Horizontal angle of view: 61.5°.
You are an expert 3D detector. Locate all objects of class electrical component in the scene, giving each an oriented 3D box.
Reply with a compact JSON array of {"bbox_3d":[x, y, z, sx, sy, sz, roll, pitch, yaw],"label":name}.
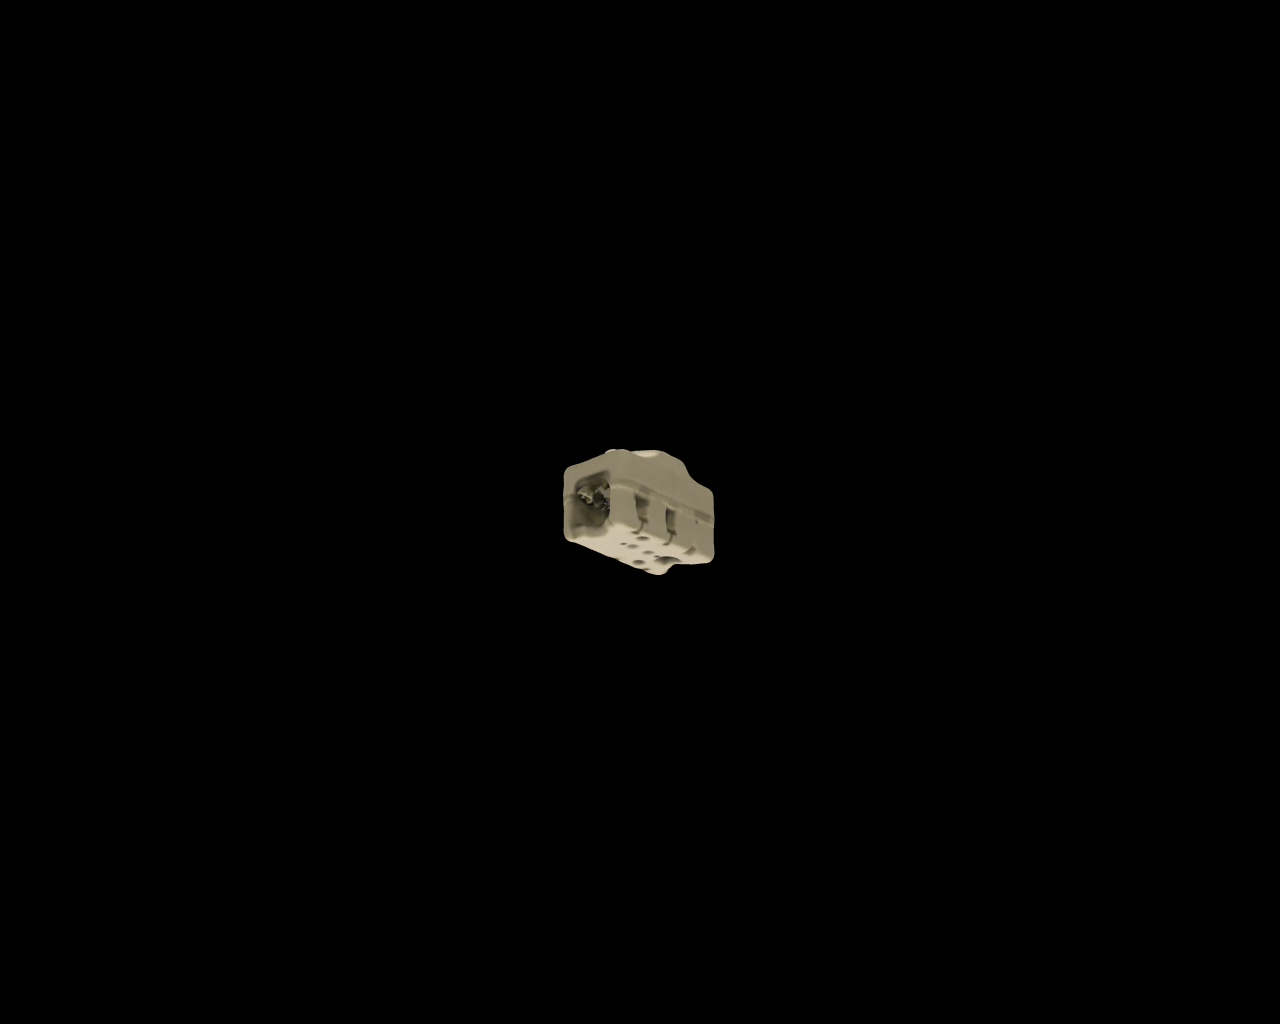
[{"bbox_3d":[0.001,-0.003,0.650,0.050,0.056,0.089,-17,-27,37],"label":"electrical component"}]
